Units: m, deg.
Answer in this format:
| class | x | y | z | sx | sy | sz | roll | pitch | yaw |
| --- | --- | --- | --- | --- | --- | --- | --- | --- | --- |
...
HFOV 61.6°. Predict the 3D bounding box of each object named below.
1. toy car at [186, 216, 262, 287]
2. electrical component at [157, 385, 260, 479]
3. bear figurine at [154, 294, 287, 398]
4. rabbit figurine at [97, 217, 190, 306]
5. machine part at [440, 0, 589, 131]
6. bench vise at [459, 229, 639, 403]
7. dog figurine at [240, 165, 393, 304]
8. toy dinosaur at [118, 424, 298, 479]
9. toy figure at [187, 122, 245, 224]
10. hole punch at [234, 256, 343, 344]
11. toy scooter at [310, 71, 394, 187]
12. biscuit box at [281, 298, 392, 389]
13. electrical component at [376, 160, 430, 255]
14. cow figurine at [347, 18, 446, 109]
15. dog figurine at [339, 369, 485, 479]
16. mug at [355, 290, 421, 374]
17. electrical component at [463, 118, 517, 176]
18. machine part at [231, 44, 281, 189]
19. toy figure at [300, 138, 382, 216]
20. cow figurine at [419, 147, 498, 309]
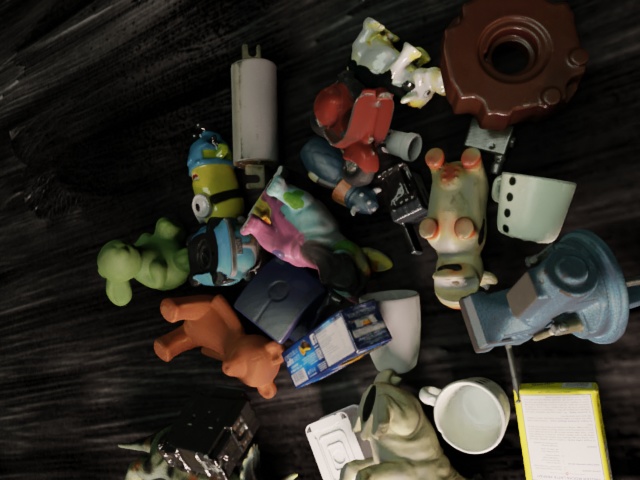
| class | x | y | z | sx | sy | sz | roll | pitch | yaw |
| --- | --- | --- | --- | --- | --- | --- | --- | --- | --- |
| toy car | -0.149 | 0.025 | 0.873 | 0.162 | 0.103 | 0.109 | -22 | 72 | 52 |
| electrical component | -0.162 | 0.285 | 0.818 | 0.115 | 0.134 | 0.058 | -2 | 125 | 27 |
| bear figurine | -0.156 | 0.173 | 0.858 | 0.196 | 0.132 | 0.120 | 37 | 122 | 32 |
| rabbit figurine | -0.319 | 0.034 | 0.933 | 0.159 | 0.170 | 0.121 | -35 | 70 | 22 |
| machine part | 0.236 | -0.226 | 0.669 | 0.179 | 0.056 | 0.179 | -1 | 81 | 9 |
| bench vise | 0.288 | 0.066 | 0.592 | 0.241 | 0.223 | 0.129 | -11 | 54 | -4 |
| dog figurine | -0.002 | -0.002 | 0.800 | 0.219 | 0.191 | 0.108 | 36 | 104 | -9 |
| toy dinosaur | -0.203 | 0.372 | 0.879 | 0.405 | 0.131 | 0.192 | 25 | 87 | 33 |
| toy figure | -0.179 | -0.109 | 0.915 | 0.089 | 0.082 | 0.180 | -7 | 73 | -1 |
| hole punch | -0.055 | 0.091 | 0.827 | 0.142 | 0.092 | 0.115 | 33 | 99 | 31 |
| toy scooter | 0.050 | -0.177 | 0.755 | 0.184 | 0.075 | 0.135 | 67 | 146 | 37 |
| biscuit box | 0.016 | 0.149 | 0.745 | 0.202 | 0.063 | 0.059 | -46 | 62 | 53 |
| electrical component | 0.127 | -0.043 | 0.738 | 0.048 | 0.074 | 0.119 | -28 | 69 | 26 |
| cow figurine | 0.110 | -0.234 | 0.765 | 0.167 | 0.068 | 0.098 | 46 | 114 | 27 |
| dog figurine | 0.140 | 0.274 | 0.692 | 0.191 | 0.121 | 0.172 | 18 | 84 | -6 |
| mug | 0.089 | 0.128 | 0.746 | 0.110 | 0.081 | 0.107 | -8 | 91 | 28 |
| electrical component | 0.229 | -0.136 | 0.716 | 0.063 | 0.021 | 0.094 | 19 | 95 | 29 |
| machine part | -0.105 | -0.204 | 0.882 | 0.079 | 0.079 | 0.243 | -7 | 83 | 29 |
| toy figure | 0.033 | -0.092 | 0.805 | 0.064 | 0.057 | 0.154 | -48 | 68 | 18 |
| cow figurine | 0.178 | -0.008 | 0.693 | 0.086 | 0.127 | 0.195 | -3 | 71 | 29 |
